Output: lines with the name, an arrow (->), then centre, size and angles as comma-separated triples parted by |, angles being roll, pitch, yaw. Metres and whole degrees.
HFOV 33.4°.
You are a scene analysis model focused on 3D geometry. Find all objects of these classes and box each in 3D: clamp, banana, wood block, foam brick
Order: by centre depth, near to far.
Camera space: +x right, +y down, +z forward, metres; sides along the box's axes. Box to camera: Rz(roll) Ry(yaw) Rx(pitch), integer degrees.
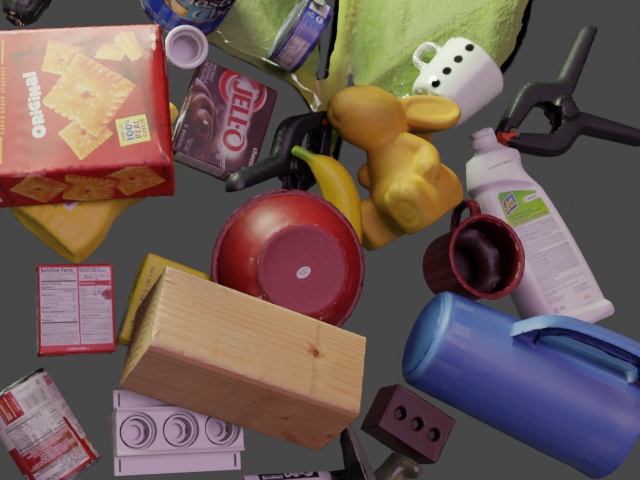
wood block -> -0.070, 0.114, 0.998 | 0.206, 0.090, 0.090 | 21, 50, -17
banana -> 0.011, -0.003, 1.119 | 0.069, 0.037, 0.198 | -3, 97, 6
foam brick -> 0.092, 0.195, 1.124 | 0.078, 0.051, 0.053 | 33, 68, -11
clamp -> -0.037, -0.078, 1.125 | 0.120, 0.039, 0.171 | 49, 52, -46
clamp -> 0.293, -0.168, 1.294 | 0.209, 0.036, 0.164 | -18, 84, -23

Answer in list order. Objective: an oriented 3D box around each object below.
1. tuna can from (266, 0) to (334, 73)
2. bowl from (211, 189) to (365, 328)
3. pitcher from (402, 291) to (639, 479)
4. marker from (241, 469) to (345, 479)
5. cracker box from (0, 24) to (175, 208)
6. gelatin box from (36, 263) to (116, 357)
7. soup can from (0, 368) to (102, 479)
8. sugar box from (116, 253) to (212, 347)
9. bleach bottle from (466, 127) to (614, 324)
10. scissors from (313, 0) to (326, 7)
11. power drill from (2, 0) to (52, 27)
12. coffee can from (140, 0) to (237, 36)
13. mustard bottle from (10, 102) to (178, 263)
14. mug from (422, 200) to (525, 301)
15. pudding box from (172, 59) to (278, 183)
tuna can -> -0.022, -0.225, 1.159 | 0.033, 0.086, 0.086 | 31, 69, -14
bowl -> -0.024, 0.029, 1.051 | 0.162, 0.055, 0.162 | 0, 89, -17
pitcher -> 0.220, 0.142, 1.133 | 0.242, 0.145, 0.149 | 25, 87, -8
marker -> -0.021, 0.246, 1.086 | 0.121, 0.020, 0.020 | 1, 77, -21
cracker box -> -0.249, -0.119, 1.009 | 0.213, 0.072, 0.164 | -4, 64, -7
gelatin box -> -0.238, 0.068, 1.038 | 0.073, 0.030, 0.089 | 0, 78, -20
soup can -> -0.257, 0.178, 0.984 | 0.068, 0.069, 0.102 | -32, 90, -24
sugar box -> -0.108, 0.087, 1.075 | 0.176, 0.048, 0.093 | 20, 72, -14
bleach bottle -> 0.240, -0.012, 1.225 | 0.102, 0.068, 0.251 | -19, 83, -25
scissors -> -0.066, -0.315, 1.160 | 0.096, 0.016, 0.202 | -12, 57, -10
power drill -> -0.327, -0.328, 1.083 | 0.187, 0.057, 0.184 | 32, 65, -15
coffee can -> -0.124, -0.283, 1.103 | 0.102, 0.140, 0.103 | 5, 76, -20
mustard bottle -> -0.211, -0.072, 1.063 | 0.096, 0.058, 0.191 | 36, 66, 12
mug -> 0.164, 0.014, 1.177 | 0.093, 0.082, 0.117 | -3, 79, -22
pudding box -> -0.103, -0.123, 1.129 | 0.090, 0.039, 0.113 | 21, 72, -17
